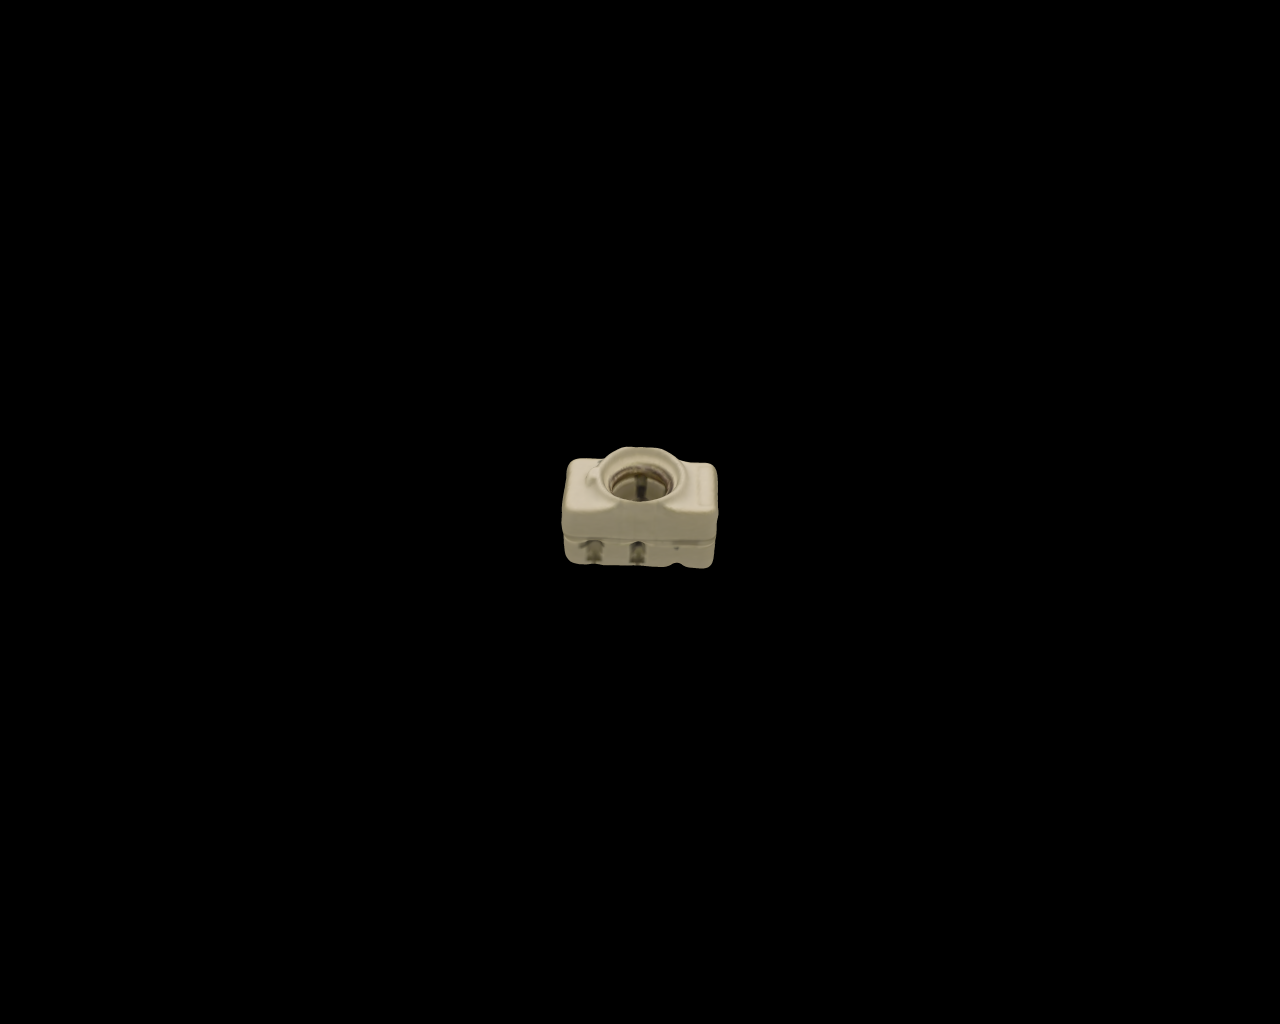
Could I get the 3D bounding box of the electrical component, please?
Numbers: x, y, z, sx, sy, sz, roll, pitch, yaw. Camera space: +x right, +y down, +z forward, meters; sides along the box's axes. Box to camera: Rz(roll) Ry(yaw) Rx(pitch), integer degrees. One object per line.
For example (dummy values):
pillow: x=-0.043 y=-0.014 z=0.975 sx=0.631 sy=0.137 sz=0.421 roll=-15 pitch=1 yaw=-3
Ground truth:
electrical component: x=0.001 y=-0.003 z=0.650 sx=0.089 sy=0.055 sz=0.050 roll=2 pitch=43 yaw=2
